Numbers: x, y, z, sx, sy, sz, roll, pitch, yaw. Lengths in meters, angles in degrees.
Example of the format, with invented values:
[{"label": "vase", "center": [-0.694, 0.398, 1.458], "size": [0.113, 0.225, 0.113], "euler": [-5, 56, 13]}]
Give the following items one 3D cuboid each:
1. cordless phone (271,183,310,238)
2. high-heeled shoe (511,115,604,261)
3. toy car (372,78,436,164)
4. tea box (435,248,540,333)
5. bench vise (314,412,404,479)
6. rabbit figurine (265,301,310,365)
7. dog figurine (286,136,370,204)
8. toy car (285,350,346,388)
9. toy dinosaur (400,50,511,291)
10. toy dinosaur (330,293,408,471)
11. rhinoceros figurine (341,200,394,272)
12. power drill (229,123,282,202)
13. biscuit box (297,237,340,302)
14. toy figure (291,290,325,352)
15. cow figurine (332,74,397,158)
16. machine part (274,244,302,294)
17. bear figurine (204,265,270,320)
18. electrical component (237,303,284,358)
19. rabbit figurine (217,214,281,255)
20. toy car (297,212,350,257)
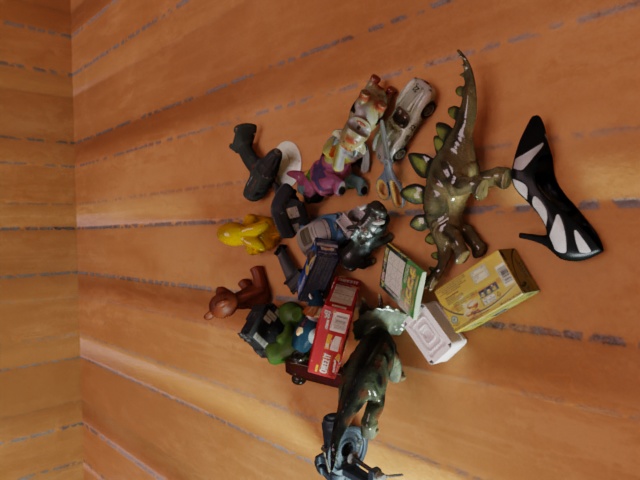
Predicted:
[{"label": "cordless phone", "center": [-0.098, -0.110, 1.438], "size": [0.146, 0.089, 0.184], "euler": [71, 177, -51]}, {"label": "high-heeled shoe", "center": [0.412, -0.089, 0.916], "size": [0.145, 0.086, 0.248], "euler": [8, 102, 44]}, {"label": "toy car", "center": [0.180, -0.255, 1.174], "size": [0.074, 0.056, 0.201], "euler": [53, 127, 31]}, {"label": "tea box", "center": [0.316, 0.098, 1.032], "size": [0.169, 0.068, 0.098], "euler": [-42, 62, 41]}, {"label": "bench vise", "center": [0.072, 0.537, 1.276], "size": [0.241, 0.129, 0.223], "euler": [6, 94, 54]}, {"label": "rabbit figurine", "center": [-0.072, 0.234, 1.428], "size": [0.159, 0.121, 0.170], "euler": [-39, 48, 37]}, {"label": "dog figurine", "center": [0.011, -0.177, 1.322], "size": [0.219, 0.108, 0.191], "euler": [17, 112, 49]}, {"label": "toy car", "center": [0.010, 0.329, 1.335], "size": [0.202, 0.053, 0.089], "euler": [9, 121, 20]}, {"label": "toy dinosaur", "center": [0.260, -0.122, 1.056], "size": [0.199, 0.105, 0.470], "euler": [30, 113, 43]}, {"label": "toy dinosaur", "center": [0.100, 0.263, 1.112], "size": [0.131, 0.405, 0.192], "euler": [1, 115, 18]}, {"label": "rhinoceros figurine", "center": [0.103, -0.011, 1.228], "size": [0.073, 0.112, 0.190], "euler": [56, 137, 32]}, {"label": "power drill", "center": [-0.181, -0.237, 1.535], "size": [0.207, 0.086, 0.232], "euler": [58, 144, 24]}, {"label": "biscuit box", "center": [-0.007, 0.080, 1.336], "size": [0.202, 0.063, 0.059], "euler": [112, 161, -47]}, {"label": "toy figure", "center": [-0.022, 0.200, 1.332], "size": [0.058, 0.064, 0.154], "euler": [23, 91, 6]}, {"label": "cow figurine", "center": [0.094, -0.268, 1.184], "size": [0.085, 0.195, 0.127], "euler": [29, 133, -2]}, {"label": "machine part", "center": [-0.085, 0.077, 1.489], "size": [0.084, 0.039, 0.139], "euler": [-49, 59, 43]}, {"label": "bear figurine", "center": [-0.245, 0.158, 1.548], "size": [0.120, 0.196, 0.132], "euler": [-48, 57, 41]}, {"label": "electrical component", "center": [-0.152, 0.244, 1.496], "size": [0.058, 0.134, 0.114], "euler": [-8, 129, 45]}, {"label": "rabbit figurine", "center": [-0.201, -0.010, 1.512], "size": [0.163, 0.173, 0.121], "euler": [14, 98, 51]}, {"label": "toy car", "center": [-0.003, -0.004, 1.349], "size": [0.162, 0.103, 0.109], "euler": [-32, 69, 45]}]
